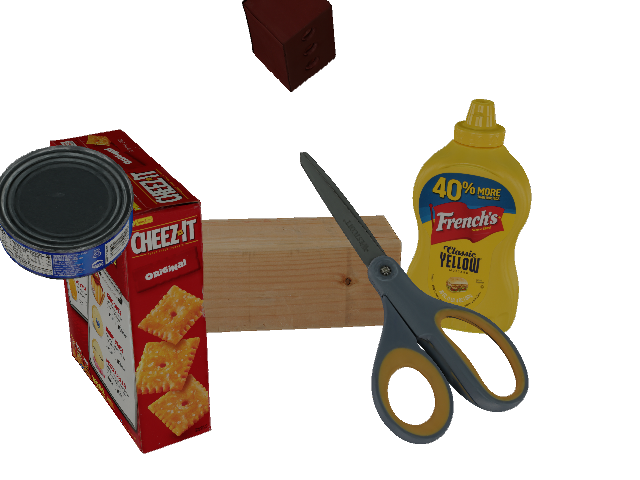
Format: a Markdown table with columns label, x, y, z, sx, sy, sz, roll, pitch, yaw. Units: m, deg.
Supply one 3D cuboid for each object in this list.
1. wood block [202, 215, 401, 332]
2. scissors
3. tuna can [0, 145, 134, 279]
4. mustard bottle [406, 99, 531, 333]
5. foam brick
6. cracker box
| label | x | y | z | sx | sy | sz | roll | pitch | yaw |
| --- | --- | --- | --- | --- | --- | --- | --- | --- | --- |
| wood block | -0.032 | 0.032 | 1.058 | 0.206 | 0.091 | 0.090 | -1 | 19 | -9 |
| scissors | 0.030 | 0.037 | 0.625 | 0.202 | 0.096 | 0.016 | 41 | -20 | 17 |
| tuna can | -0.162 | -0.018 | 0.677 | 0.086 | 0.086 | 0.034 | 0 | -37 | -10 |
| mustard bottle | 0.124 | -0.022 | 0.884 | 0.096 | 0.192 | 0.058 | 10 | 21 | 17 |
| foam brick | -0.024 | -0.170 | 0.862 | 0.053 | 0.051 | 0.078 | -39 | -19 | -10 |
| cracker box | -0.154 | 0.037 | 0.871 | 0.072 | 0.214 | 0.164 | -15 | 32 | -28 |
